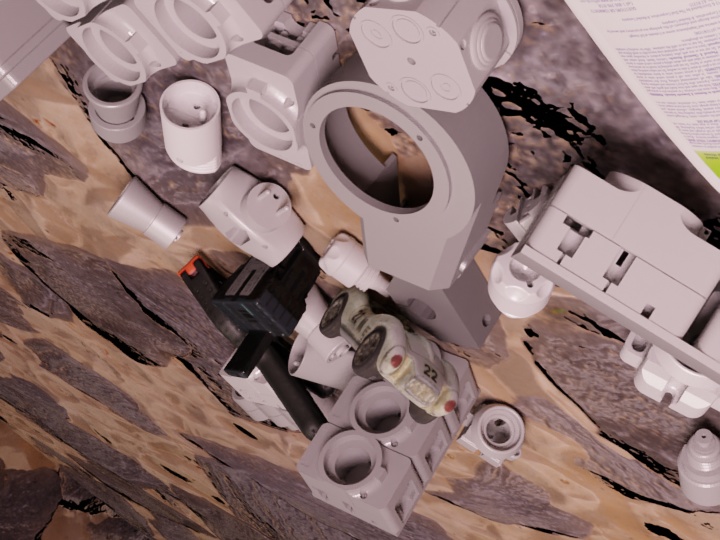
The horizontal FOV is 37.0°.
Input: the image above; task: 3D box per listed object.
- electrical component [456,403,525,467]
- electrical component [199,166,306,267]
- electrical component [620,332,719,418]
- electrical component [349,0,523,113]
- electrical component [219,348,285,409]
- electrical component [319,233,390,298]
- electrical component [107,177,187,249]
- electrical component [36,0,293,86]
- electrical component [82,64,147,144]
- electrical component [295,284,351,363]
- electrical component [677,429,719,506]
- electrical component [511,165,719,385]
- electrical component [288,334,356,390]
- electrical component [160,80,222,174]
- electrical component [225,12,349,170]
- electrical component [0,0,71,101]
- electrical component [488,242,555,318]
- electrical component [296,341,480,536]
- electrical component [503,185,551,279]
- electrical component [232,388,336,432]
[{"bbox_3d":[0.118,0.144,0.950,0.066,0.048,0.055,33,163,3],"label":"electrical component"},{"bbox_3d":[-0.079,-0.046,0.848,0.077,0.043,0.079,40,155,-13],"label":"electrical component"},{"bbox_3d":[0.205,0.052,0.661,0.078,0.058,0.057,28,158,14],"label":"electrical component"},{"bbox_3d":[0.039,-0.124,0.553,0.080,0.051,0.080,28,155,14],"label":"electrical component"},{"bbox_3d":[-0.102,0.108,1.148,0.089,0.050,0.055,4,142,49],"label":"electrical component"},{"bbox_3d":[0.000,0.000,0.846,0.061,0.035,0.035,36,156,-9],"label":"electrical component"},{"bbox_3d":[-0.193,-0.050,0.988,0.065,0.044,0.044,36,156,-14],"label":"electrical component"},{"bbox_3d":[-0.130,-0.178,0.652,0.186,0.060,0.105,0,139,51],"label":"electrical component"},{"bbox_3d":[-0.189,-0.129,0.832,0.045,0.045,0.055,31,156,8],"label":"electrical component"},{"bbox_3d":[-0.035,0.049,0.946,0.065,0.044,0.044,47,159,17],"label":"electrical component"},{"bbox_3d":[0.252,0.140,0.782,0.040,0.040,0.078,18,151,31],"label":"electrical component"},{"bbox_3d":[0.178,0.015,0.572,0.186,0.060,0.105,32,-178,5],"label":"electrical component"},{"bbox_3d":[-0.027,0.081,1.005,0.077,0.043,0.079,19,-169,-20],"label":"electrical component"},{"bbox_3d":[-0.125,-0.101,0.806,0.043,0.043,0.081,30,155,9],"label":"electrical component"},{"bbox_3d":[-0.046,-0.111,0.677,0.050,0.055,0.089,25,154,20],"label":"electrical component"},{"bbox_3d":[-0.277,-0.171,0.827,0.057,0.078,0.113,47,153,-20],"label":"electrical component"},{"bbox_3d":[0.107,0.012,0.725,0.043,0.043,0.062,28,156,13],"label":"electrical component"},{"bbox_3d":[0.025,0.134,0.918,0.089,0.150,0.061,19,152,30],"label":"electrical component"},{"bbox_3d":[0.115,-0.023,0.657,0.046,0.040,0.040,48,153,-14],"label":"electrical component"},{"bbox_3d":[-0.076,0.152,1.194,0.138,0.052,0.073,4,142,48],"label":"electrical component"}]
